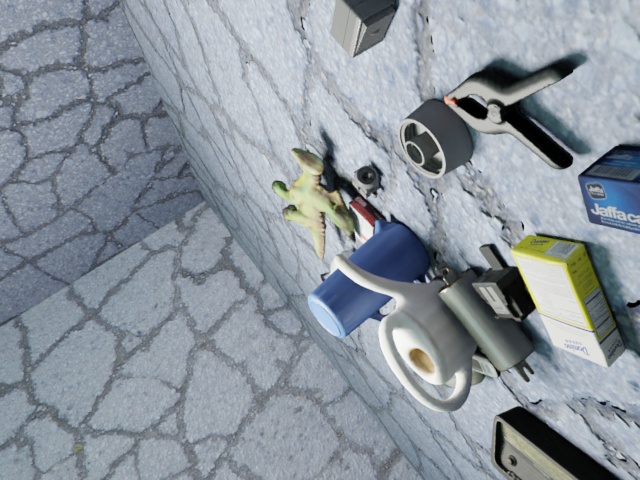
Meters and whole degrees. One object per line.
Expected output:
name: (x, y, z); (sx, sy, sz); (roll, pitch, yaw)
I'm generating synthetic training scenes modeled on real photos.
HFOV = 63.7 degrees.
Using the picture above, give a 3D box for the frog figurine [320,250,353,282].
frog figurine: (0.099, 0.084, 1.371); (0.156, 0.123, 0.139); (-45, 68, 38)

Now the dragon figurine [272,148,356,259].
dragon figurine: (0.004, -0.062, 1.237); (0.246, 0.123, 0.402); (41, 159, 51)

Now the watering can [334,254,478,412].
watering can: (0.184, 0.136, 0.950); (0.348, 0.227, 0.102); (58, 144, 3)
